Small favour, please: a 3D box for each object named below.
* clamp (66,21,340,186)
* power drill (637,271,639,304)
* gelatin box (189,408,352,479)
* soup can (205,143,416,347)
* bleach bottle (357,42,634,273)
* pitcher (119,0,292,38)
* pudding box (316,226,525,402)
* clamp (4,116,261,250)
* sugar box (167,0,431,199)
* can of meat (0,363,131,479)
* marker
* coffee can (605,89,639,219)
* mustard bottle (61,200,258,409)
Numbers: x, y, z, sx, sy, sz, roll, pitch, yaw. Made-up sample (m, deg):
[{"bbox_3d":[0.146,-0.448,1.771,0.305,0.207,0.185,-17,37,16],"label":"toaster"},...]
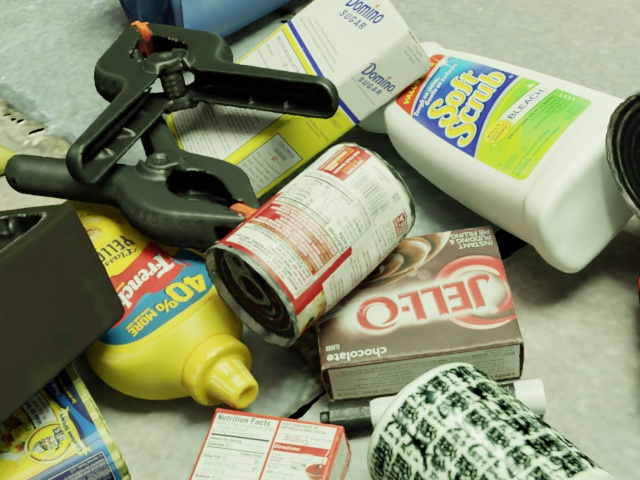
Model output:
[{"bbox_3d":[-0.103,-0.098,0.689,0.164,0.036,0.210,-20,32,-19],"label":"clamp"},{"bbox_3d":[0.268,0.020,0.571,0.188,0.057,0.184,3,46,16],"label":"power drill"},{"bbox_3d":[-0.030,0.133,0.546,0.073,0.030,0.089,4,47,18],"label":"gelatin box"},{"bbox_3d":[-0.004,0.001,0.588,0.069,0.068,0.102,29,58,34],"label":"soup can"},{"bbox_3d":[0.092,-0.070,0.685,0.102,0.068,0.251,-46,39,-10],"label":"bleach bottle"},{"bbox_3d":[-0.054,-0.252,0.882,0.242,0.145,0.149,-30,59,-22],"label":"pitcher"},{"bbox_3d":[0.054,0.041,0.612,0.113,0.039,0.090,-10,44,4],"label":"pudding box"},{"bbox_3d":[-0.109,-0.033,0.654,0.120,0.039,0.172,-30,43,-30],"label":"clamp"},{"bbox_3d":[-0.018,-0.099,0.722,0.176,0.048,0.093,-34,45,9],"label":"sugar box"},{"bbox_3d":[-0.158,0.114,0.576,0.083,0.057,0.102,-27,46,-17],"label":"can of meat"},{"bbox_3d":[0.060,0.091,0.575,0.121,0.020,0.020,-7,44,6],"label":"marker"},{"bbox_3d":[0.235,-0.067,0.559,0.140,0.103,0.103,-35,48,-24],"label":"coffee can"},{"bbox_3d":[-0.102,0.041,0.635,0.096,0.058,0.192,-35,49,-24],"label":"mustard bottle"}]
